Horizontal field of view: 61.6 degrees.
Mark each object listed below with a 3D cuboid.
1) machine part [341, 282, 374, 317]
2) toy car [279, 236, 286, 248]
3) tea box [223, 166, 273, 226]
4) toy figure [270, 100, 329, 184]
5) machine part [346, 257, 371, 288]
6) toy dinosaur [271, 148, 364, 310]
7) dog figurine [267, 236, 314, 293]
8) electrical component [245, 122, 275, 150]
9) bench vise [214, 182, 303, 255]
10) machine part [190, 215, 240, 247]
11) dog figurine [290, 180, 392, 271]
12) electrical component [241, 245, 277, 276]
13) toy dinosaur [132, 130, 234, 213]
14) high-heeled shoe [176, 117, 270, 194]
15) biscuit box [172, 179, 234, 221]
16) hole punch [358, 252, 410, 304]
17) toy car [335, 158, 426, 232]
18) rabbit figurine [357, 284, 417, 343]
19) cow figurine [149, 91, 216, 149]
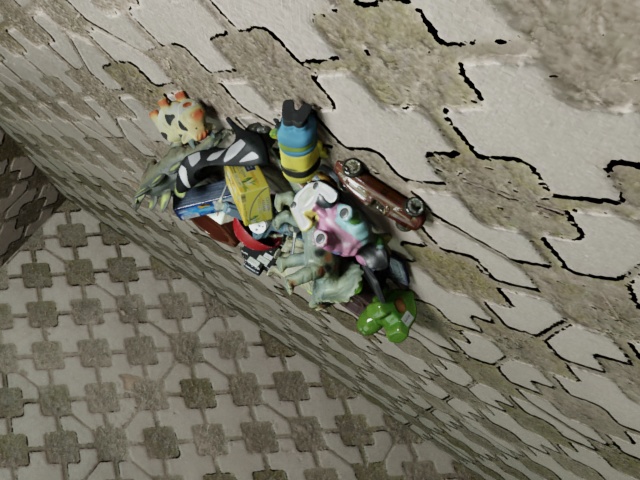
[{"bbox_3d":[0.110,0.166,1.567,0.179,0.056,0.179,32,159,14],"label":"machine part"},{"bbox_3d":[-0.115,0.005,1.571,0.202,0.056,0.073,30,165,7],"label":"toy car"},{"bbox_3d":[-0.165,-0.124,1.207,0.098,0.068,0.170,88,159,-46],"label":"tea box"},{"bbox_3d":[-0.043,-0.177,0.996,0.082,0.089,0.180,37,164,18],"label":"toy figure"},{"bbox_3d":[0.101,0.076,1.366,0.039,0.084,0.138,-23,131,40],"label":"machine part"},{"bbox_3d":[-0.005,-0.010,1.210,0.131,0.192,0.404,-147,51,-68],"label":"toy dinosaur"},{"bbox_3d":[-0.024,0.071,1.456,0.191,0.172,0.121,27,142,3],"label":"dog figurine"},{"bbox_3d":[-0.126,-0.218,1.138,0.063,0.021,0.094,46,157,-26],"label":"electrical component"},{"bbox_3d":[-0.142,-0.052,1.339,0.240,0.128,0.224,17,-168,-22],"label":"bench vise"},{"bbox_3d":[-0.334,-0.078,1.704,0.202,0.087,0.200,16,153,41],"label":"machine part"},{"bbox_3d":[0.060,-0.020,1.122,0.219,0.108,0.192,28,-163,-50],"label":"dog figurine"},{"bbox_3d":[-0.172,0.039,1.628,0.115,0.134,0.058,33,162,11],"label":"electrical component"},{"bbox_3d":[-0.356,-0.179,1.350,0.105,0.199,0.471,35,130,-28],"label":"toy dinosaur"},{"bbox_3d":[-0.208,-0.146,1.146,0.248,0.086,0.145,-46,73,29],"label":"high-heeled shoe"},{"bbox_3d":[-0.284,-0.110,1.410,0.203,0.063,0.059,-13,148,5],"label":"biscuit box"},{"bbox_3d":[0.147,0.068,1.270,0.116,0.092,0.142,54,176,39],"label":"hole punch"},{"bbox_3d":[0.109,-0.082,1.019,0.202,0.053,0.089,33,163,5],"label":"toy car"},{"bbox_3d":[0.158,0.182,1.381,0.121,0.159,0.170,42,141,-11],"label":"rabbit figurine"},{"bbox_3d":[-0.310,-0.265,1.216,0.195,0.085,0.127,-5,117,59],"label":"cow figurine"}]
